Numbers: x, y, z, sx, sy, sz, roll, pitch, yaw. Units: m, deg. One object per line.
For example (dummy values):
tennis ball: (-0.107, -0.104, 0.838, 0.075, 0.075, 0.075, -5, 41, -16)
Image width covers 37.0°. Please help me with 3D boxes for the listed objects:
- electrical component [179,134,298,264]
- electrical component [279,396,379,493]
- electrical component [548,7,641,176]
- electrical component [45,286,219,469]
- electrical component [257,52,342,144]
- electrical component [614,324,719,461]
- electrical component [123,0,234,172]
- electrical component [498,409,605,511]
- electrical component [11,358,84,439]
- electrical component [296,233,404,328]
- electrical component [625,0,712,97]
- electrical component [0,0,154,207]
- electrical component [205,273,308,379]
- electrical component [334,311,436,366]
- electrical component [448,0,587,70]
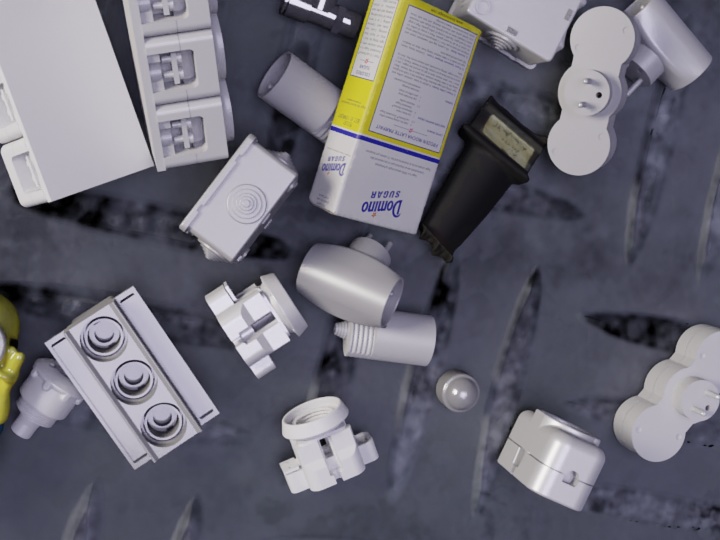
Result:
electrical component: (-0.090, -0.051, 0.832, 0.048, 0.100, 0.099, 37, 88, -3)
electrical component: (-0.031, 0.141, 0.890, 0.078, 0.058, 0.057, -21, 104, -9)
electrical component: (0.189, -0.145, 0.881, 0.052, 0.074, 0.138, 15, 105, 19)
electrical component: (-0.178, 0.082, 0.846, 0.079, 0.063, 0.121, -33, 103, -7)
electrical component: (-0.037, -0.133, 0.860, 0.081, 0.043, 0.043, 33, 89, -25)
electrical component: (0.291, 0.111, 0.950, 0.052, 0.074, 0.138, 43, 86, -14)
electrical component: (-0.134, -0.162, 0.787, 0.062, 0.089, 0.150, -11, 123, -12)
electrical component: (0.164, 0.157, 0.915, 0.054, 0.095, 0.059, 25, 91, -14)
electrical component: (-0.249, 0.103, 0.843, 0.048, 0.048, 0.062, 37, 95, -14)
electrical component: (0.000, 0.000, 0.880, 0.077, 0.043, 0.079, 22, 53, 15)
electrical component: (0.248, -0.183, 0.920, 0.079, 0.043, 0.077, -46, 104, -4)
electrical component: (-0.229, -0.132, 0.800, 0.089, 0.062, 0.150, -26, 103, -37)
electrical component: (-0.080, 0.039, 0.866, 0.057, 0.058, 0.078, -33, 102, -4)
electrical component: (0.018, 0.054, 0.897, 0.081, 0.043, 0.043, 8, 95, -13)
electrical component: (0.134, -0.226, 0.886, 0.100, 0.048, 0.099, 27, 90, -14)
